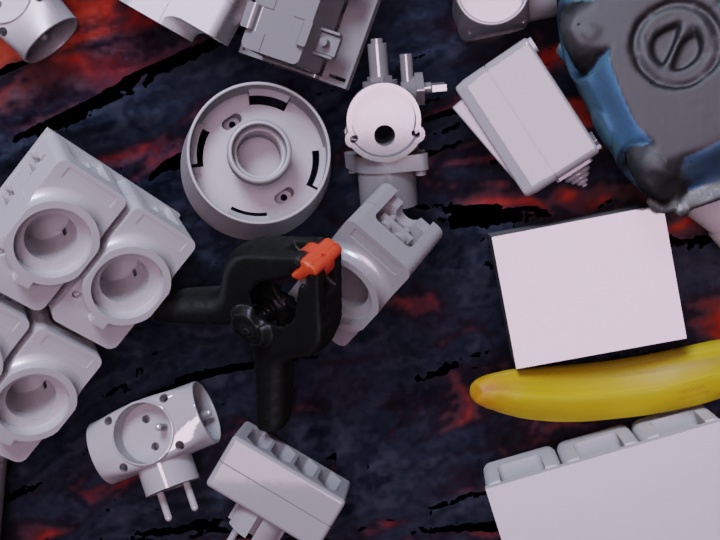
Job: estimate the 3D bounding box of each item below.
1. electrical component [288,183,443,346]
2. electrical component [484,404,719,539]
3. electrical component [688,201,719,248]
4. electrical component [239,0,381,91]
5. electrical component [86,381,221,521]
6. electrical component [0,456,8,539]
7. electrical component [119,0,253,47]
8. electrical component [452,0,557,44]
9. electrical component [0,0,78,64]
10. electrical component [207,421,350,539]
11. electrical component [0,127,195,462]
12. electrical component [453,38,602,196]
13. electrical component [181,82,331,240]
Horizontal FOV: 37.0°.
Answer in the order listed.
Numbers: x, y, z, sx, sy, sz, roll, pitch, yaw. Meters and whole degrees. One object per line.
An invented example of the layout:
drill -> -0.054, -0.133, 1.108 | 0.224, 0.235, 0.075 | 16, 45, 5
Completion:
electrical component -> 0.000, 0.000, 0.663 | 0.050, 0.055, 0.089 | 41, 135, 0
electrical component -> 0.163, 0.151, 0.683 | 0.150, 0.061, 0.089 | -17, 93, 5
electrical component -> 0.230, -0.036, 0.674 | 0.044, 0.044, 0.065 | -42, 95, 6
electrical component -> -0.026, -0.183, 0.664 | 0.079, 0.063, 0.121 | 22, 96, 18
electrical component -> -0.129, 0.124, 0.706 | 0.077, 0.044, 0.079 | -22, 79, 6
electrical component -> -0.281, 0.161, 0.724 | 0.079, 0.044, 0.077 | 7, 95, 4
electrical component -> -0.117, -0.183, 0.682 | 0.089, 0.050, 0.055 | 30, 96, 1
electrical component -> 0.096, -0.168, 0.654 | 0.079, 0.077, 0.043 | -11, 93, 5
electrical component -> -0.211, -0.188, 0.691 | 0.079, 0.044, 0.077 | -41, 91, 6
electrical component -> -0.062, 0.156, 0.707 | 0.083, 0.047, 0.075 | 31, 96, 1
electrical component -> -0.203, 0.021, 0.674 | 0.105, 0.060, 0.186 | 35, 98, -35
electrical component -> 0.105, -0.087, 0.666 | 0.061, 0.062, 0.096 | -33, 92, 14
electrical component -> -0.067, -0.071, 0.693 | 0.099, 0.064, 0.099 | 0, 87, -7
